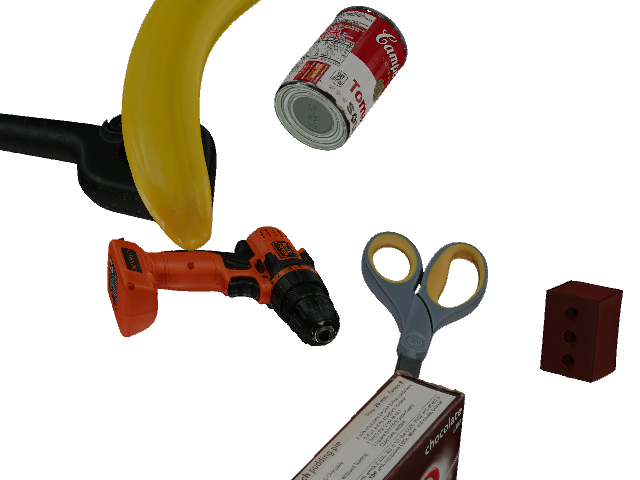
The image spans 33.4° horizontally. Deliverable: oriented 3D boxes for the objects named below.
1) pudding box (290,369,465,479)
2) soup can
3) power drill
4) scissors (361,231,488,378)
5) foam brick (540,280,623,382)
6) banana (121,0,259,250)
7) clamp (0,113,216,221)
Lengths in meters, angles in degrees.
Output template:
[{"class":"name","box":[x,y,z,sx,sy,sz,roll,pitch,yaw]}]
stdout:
[{"class":"pudding box","box":[0.019,0.122,0.454,0.039,0.090,0.113,19,37,26]},{"class":"soup can","box":[0.016,-0.129,0.843,0.069,0.068,0.102,0,44,42]},{"class":"power drill","box":[-0.090,0.045,0.954,0.187,0.057,0.185,-1,24,-20]},{"class":"scissors","box":[0.045,0.056,0.688,0.096,0.016,0.201,26,44,16]},{"class":"foam brick","box":[0.234,0.081,0.957,0.053,0.078,0.051,12,17,37]},{"class":"banana","box":[-0.062,-0.084,0.529,0.069,0.197,0.037,12,-34,7]},{"class":"clamp","box":[-0.128,-0.074,0.743,0.164,0.036,0.210,-33,46,-29]}]
